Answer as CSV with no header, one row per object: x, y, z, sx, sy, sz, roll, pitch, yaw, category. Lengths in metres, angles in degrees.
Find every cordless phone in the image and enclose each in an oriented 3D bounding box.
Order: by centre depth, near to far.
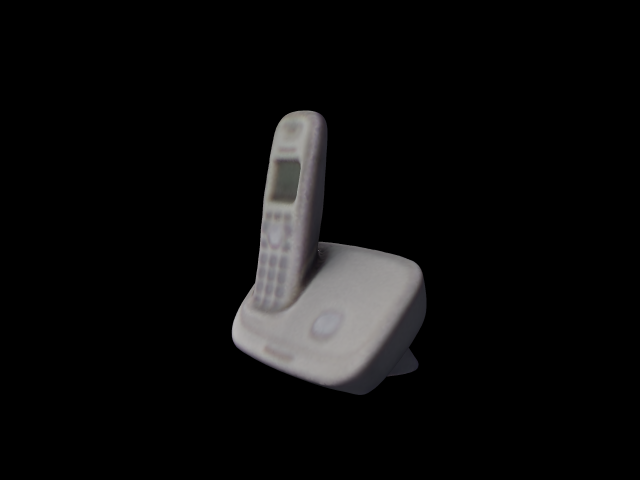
0.004,0.001,0.400,0.094,0.185,0.147,-8,12,-43,cordless phone
